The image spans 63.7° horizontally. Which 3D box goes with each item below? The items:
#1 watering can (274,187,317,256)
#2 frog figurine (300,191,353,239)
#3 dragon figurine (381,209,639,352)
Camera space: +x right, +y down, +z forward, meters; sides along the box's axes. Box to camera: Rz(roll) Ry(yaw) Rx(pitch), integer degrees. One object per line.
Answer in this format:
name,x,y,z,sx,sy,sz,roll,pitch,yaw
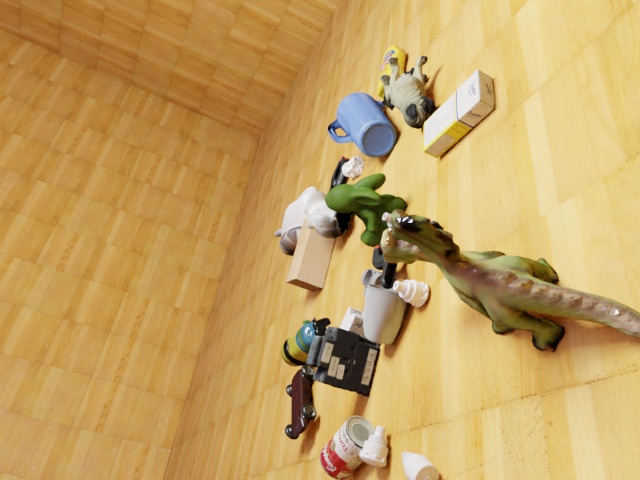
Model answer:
watering can,-0.091,-0.039,1.810,0.340,0.103,0.230,-50,25,45
frog figurine,0.004,-0.074,1.469,0.140,0.160,0.120,-40,-42,-44
dragon figurine,0.194,0.035,0.663,0.123,0.242,0.410,-66,15,-6
